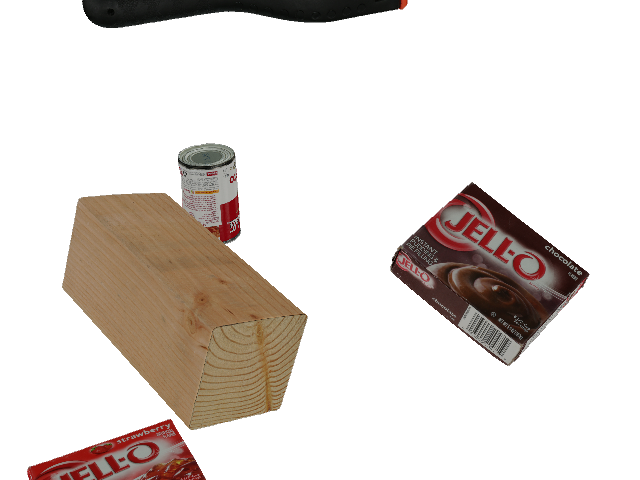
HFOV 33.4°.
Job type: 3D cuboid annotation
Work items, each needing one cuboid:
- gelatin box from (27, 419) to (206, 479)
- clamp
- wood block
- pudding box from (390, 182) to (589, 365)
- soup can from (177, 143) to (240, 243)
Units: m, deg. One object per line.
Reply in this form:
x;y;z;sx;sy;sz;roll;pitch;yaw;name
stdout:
-0.112;0.142;0.597;0.089;0.030;0.073;-16;28;-20;gelatin box
-0.041;-0.139;0.575;0.171;0.039;0.120;7;41;13;clamp
-0.115;0.048;0.853;0.090;0.091;0.206;-5;31;-41;wood block
0.121;0.023;0.768;0.089;0.113;0.039;-40;-16;-31;pudding box
-0.129;-0.054;1.239;0.068;0.102;0.068;-1;28;0;soup can
